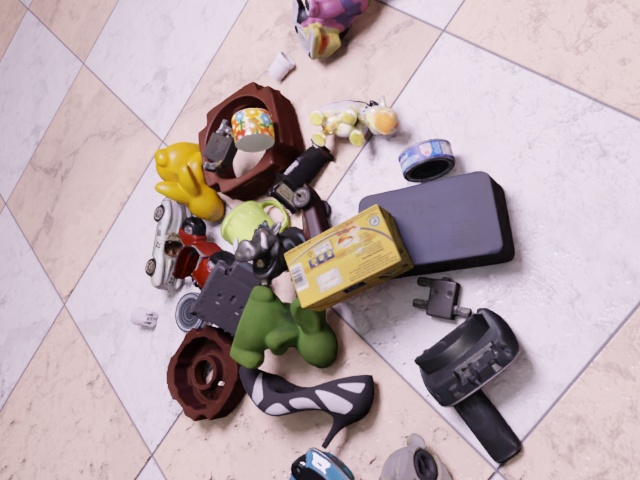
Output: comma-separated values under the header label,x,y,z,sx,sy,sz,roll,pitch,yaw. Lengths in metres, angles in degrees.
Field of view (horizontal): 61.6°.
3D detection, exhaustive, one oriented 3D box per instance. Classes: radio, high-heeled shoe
label,x,y,z,sx,sy,sz,roll,pitch,yaw
radio,0.171,-0.019,0.833,0.230,0.073,0.131,-11,72,30
high-heeled shoe,-0.029,0.234,0.902,0.249,0.086,0.145,29,94,30

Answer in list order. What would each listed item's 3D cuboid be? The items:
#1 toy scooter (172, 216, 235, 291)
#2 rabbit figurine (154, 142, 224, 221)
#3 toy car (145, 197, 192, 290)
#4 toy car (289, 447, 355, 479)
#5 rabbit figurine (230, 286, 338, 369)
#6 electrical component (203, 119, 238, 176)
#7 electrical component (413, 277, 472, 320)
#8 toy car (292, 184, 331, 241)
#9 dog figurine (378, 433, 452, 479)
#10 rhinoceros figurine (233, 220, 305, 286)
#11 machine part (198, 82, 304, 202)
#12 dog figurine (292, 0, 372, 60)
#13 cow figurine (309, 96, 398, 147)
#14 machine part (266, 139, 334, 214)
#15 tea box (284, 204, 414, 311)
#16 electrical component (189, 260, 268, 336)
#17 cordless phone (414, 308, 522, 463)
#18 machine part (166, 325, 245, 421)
label,x,y,z,sx,sy,sz,roll,pitch,yaw
toy scooter,-0.240,0.054,1.084,0.184,0.075,0.135,46,113,23
rabbit figurine,-0.261,-0.118,1.114,0.122,0.162,0.173,-33,80,10
toy car,-0.321,0.007,1.154,0.056,0.073,0.201,0,79,37
toy car,0.004,0.397,0.825,0.109,0.103,0.161,31,102,31
rabbit figurine,-0.043,0.145,0.908,0.170,0.121,0.159,22,114,2
electrical component,-0.189,-0.176,1.023,0.078,0.045,0.102,34,98,33
electrical component,0.190,0.088,0.825,0.094,0.021,0.063,9,83,35
toy car,-0.002,-0.003,0.933,0.053,0.089,0.202,-26,67,22
dog figurine,0.094,0.389,0.781,0.190,0.121,0.172,-38,25,40
rhinoceros figurine,-0.072,0.019,0.920,0.073,0.190,0.112,-7,93,29
machine part,-0.139,-0.192,1.073,0.201,0.087,0.201,-27,67,26
dog figurine,0.063,-0.446,0.996,0.219,0.191,0.108,-20,60,-9
cow figurine,0.071,-0.212,0.945,0.168,0.098,0.068,6,125,32
machine part,-0.032,-0.119,0.998,0.139,0.084,0.039,-53,25,2
tea box,0.042,0.030,0.811,0.170,0.068,0.098,-26,69,18
electrical component,-0.161,0.101,0.997,0.134,0.115,0.058,-58,15,11
cordless phone,0.234,0.202,0.746,0.146,0.088,0.184,-43,70,18
machine part,-0.213,0.255,1.034,0.179,0.056,0.179,-8,74,31
